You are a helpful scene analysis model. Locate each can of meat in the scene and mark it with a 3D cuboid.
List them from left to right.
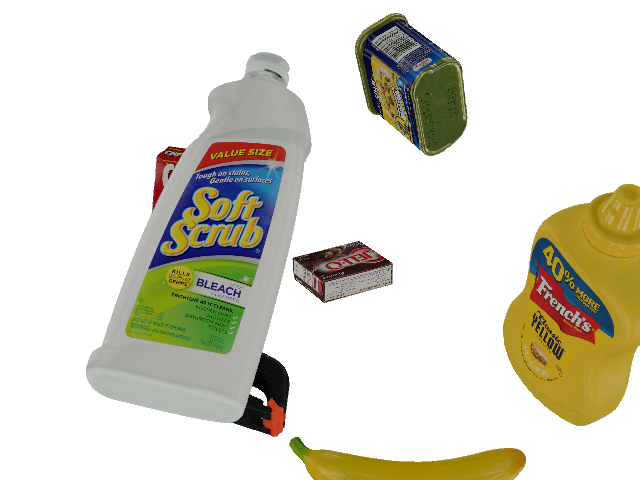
[{"bbox_3d":[0.082,-0.135,0.939,0.057,0.102,0.084,-32,50,-13],"label":"can of meat"}]

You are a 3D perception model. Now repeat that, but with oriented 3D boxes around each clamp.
[{"bbox_3d":[-0.075,0.110,0.965,0.120,0.039,0.172,-31,48,-30],"label":"clamp"}]

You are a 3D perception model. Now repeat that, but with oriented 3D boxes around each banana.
[{"bbox_3d":[0.075,0.186,0.857,0.197,0.037,0.069,6,38,-6],"label":"banana"}]

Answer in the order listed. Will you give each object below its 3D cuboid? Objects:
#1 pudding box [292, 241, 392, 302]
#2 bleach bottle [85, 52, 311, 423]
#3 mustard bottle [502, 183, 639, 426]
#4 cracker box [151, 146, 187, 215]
[{"bbox_3d":[0.031,0.042,1.477,0.113,0.039,0.090,-16,26,-24],"label":"pudding box"},{"bbox_3d":[-0.068,-0.014,0.696,0.102,0.250,0.068,13,-24,0],"label":"bleach bottle"},{"bbox_3d":[0.171,0.033,0.678,0.058,0.096,0.192,-20,-34,-19],"label":"mustard bottle"},{"bbox_3d":[-0.171,-0.022,1.622,0.164,0.214,0.072,9,18,7],"label":"cracker box"}]
